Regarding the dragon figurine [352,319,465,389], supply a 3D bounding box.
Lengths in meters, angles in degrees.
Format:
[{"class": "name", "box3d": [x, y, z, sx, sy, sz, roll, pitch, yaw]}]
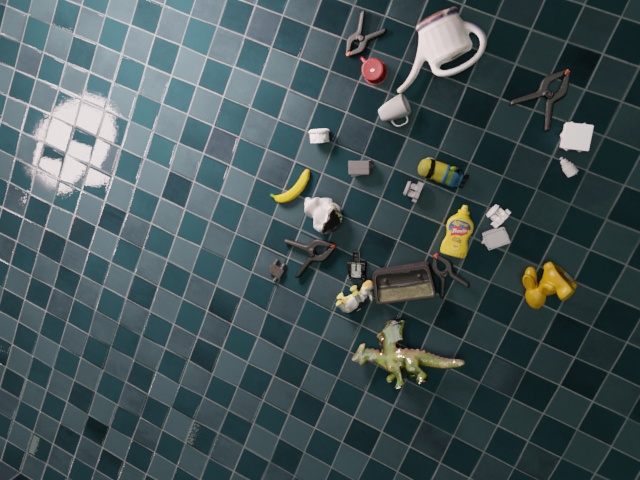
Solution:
[{"class": "dragon figurine", "box3d": [0.321, 0.424, 1.980, 0.408, 0.122, 0.244, -21, 83, 15]}]

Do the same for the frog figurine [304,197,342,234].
[{"class": "frog figurine", "box3d": [0.006, -0.101, 2.010, 0.161, 0.123, 0.135, 30, 118, 46]}]

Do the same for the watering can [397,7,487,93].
[{"class": "watering can", "box3d": [0.404, -0.676, 1.819, 0.346, 0.104, 0.224, -21, 90, 15]}]
